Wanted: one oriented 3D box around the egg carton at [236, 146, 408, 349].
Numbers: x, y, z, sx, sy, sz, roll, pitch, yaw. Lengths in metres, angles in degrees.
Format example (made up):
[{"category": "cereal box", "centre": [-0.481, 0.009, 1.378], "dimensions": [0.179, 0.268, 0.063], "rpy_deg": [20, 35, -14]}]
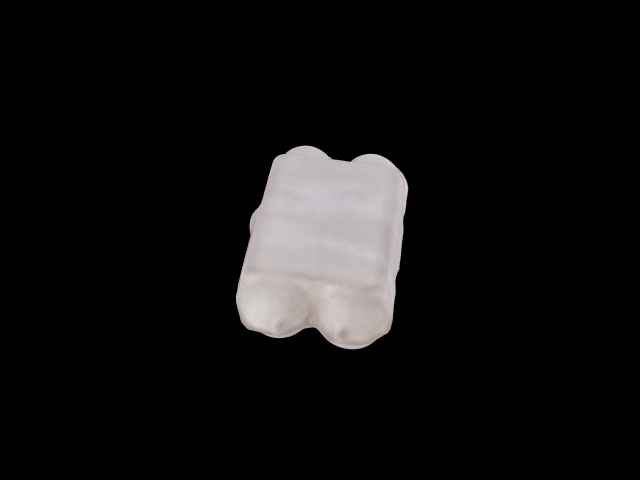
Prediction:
[{"category": "egg carton", "centre": [0.004, 0.001, 0.400], "dimensions": [0.107, 0.069, 0.150], "rpy_deg": [8, 58, 5]}]
